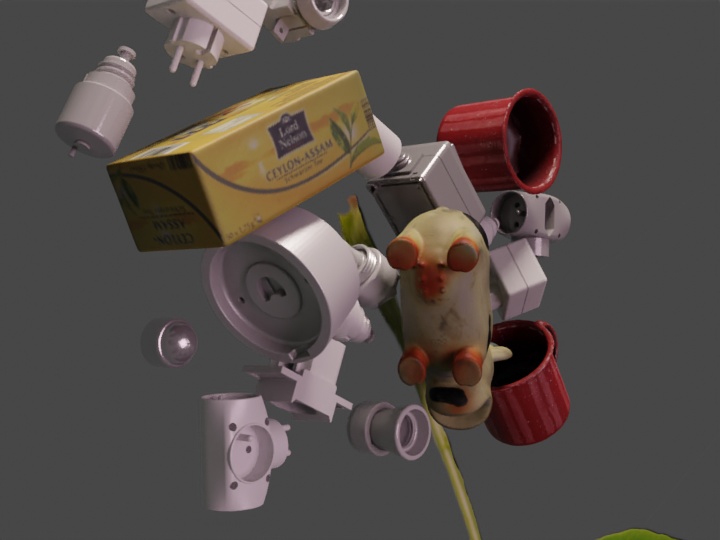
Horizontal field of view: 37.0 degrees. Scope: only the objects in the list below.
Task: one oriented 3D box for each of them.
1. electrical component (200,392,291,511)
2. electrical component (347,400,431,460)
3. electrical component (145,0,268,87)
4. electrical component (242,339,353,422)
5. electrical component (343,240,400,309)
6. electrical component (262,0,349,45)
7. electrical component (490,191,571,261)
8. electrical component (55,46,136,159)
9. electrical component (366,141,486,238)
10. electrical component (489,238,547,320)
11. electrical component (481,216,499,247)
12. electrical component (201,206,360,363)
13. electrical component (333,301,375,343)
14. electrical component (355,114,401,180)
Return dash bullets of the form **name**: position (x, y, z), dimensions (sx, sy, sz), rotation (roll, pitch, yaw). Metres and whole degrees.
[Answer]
- **electrical component**: position (-0.078, 0.127, 0.771), dimensions (0.079, 0.044, 0.077), rotation (-1, 90, -49)
- **electrical component**: position (0.023, 0.129, 0.874), dimensions (0.045, 0.055, 0.045), rotation (1, 88, -48)
- **electrical component**: position (-0.111, -0.164, 0.739), dimensions (0.066, 0.047, 0.076), rotation (32, 66, -42)
- **electrical component**: position (-0.043, 0.077, 0.813), dimensions (0.081, 0.042, 0.063), rotation (35, 63, -42)
- **electrical component**: position (0.000, 0.000, 0.860), dimensions (0.062, 0.043, 0.043), rotation (43, 59, -38)
- **electrical component**: position (-0.042, -0.202, 0.809), dimensions (0.048, 0.055, 0.066), rotation (44, 58, -38)
- **electrical component**: position (0.165, -0.033, 1.041), dimensions (0.077, 0.043, 0.079), rotation (7, 84, -47)
- **electrical component**: position (-0.163, -0.108, 0.686), dimensions (0.040, 0.040, 0.078), rotation (39, 61, -40)
- **electrical component**: position (0.056, -0.067, 0.908), dimensions (0.061, 0.062, 0.096), rotation (-54, 126, -35)
- **electrical component**: position (0.124, 0.016, 0.983), dimensions (0.065, 0.077, 0.047), rotation (84, -16, -67)
- **electrical component**: position (0.100, -0.030, 0.972), dimensions (0.078, 0.040, 0.040), rotation (-28, 109, -44)
- **electrical component**: position (-0.051, 0.005, 0.761), dimensions (0.060, 0.108, 0.108), rotation (-47, 122, -44)
- **electrical component**: position (-0.016, 0.037, 0.844), dimensions (0.078, 0.040, 0.040), rotation (35, 64, -42)
- **electrical component**: position (-0.008, -0.111, 0.853), dimensions (0.081, 0.043, 0.043), rotation (36, 63, -41)
